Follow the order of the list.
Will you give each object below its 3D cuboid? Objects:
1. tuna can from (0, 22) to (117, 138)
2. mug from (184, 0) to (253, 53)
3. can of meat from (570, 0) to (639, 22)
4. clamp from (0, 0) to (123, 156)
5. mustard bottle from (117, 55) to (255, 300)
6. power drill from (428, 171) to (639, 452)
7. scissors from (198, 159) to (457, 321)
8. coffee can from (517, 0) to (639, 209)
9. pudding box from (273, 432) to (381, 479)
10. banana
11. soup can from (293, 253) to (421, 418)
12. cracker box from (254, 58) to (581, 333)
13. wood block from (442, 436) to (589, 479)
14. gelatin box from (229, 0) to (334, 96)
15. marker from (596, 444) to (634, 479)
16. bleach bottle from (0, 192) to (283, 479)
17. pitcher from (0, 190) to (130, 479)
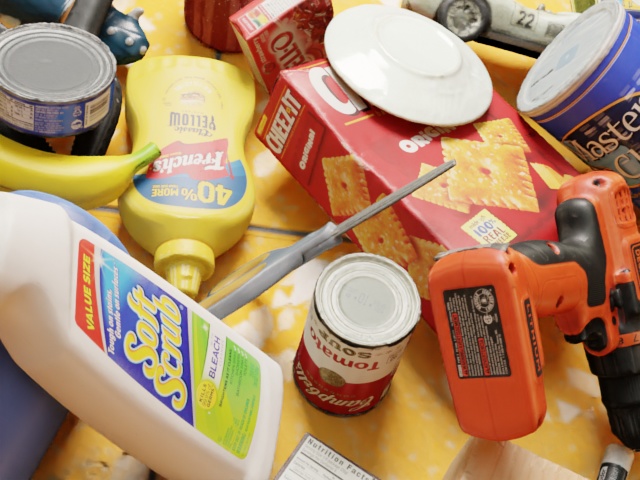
[{"bbox_3d":[-0.181,-0.107,0.716,0.086,0.034,0.086,8,44,-8],"label":"tuna can"},{"bbox_3d":[-0.056,-0.201,0.852,0.117,0.081,0.093,17,56,2],"label":"mug"},{"bbox_3d":[0.266,-0.211,0.924,0.084,0.057,0.102,4,56,-4],"label":"can of meat"},{"bbox_3d":[-0.208,-0.129,0.778,0.164,0.036,0.210,-7,78,0],"label":"clamp"},{"bbox_3d":[-0.094,-0.042,0.758,0.096,0.058,0.191,5,57,-12],"label":"mustard bottle"},{"bbox_3d":[0.148,0.058,0.641,0.187,0.057,0.184,-14,91,-49],"label":"power drill"},{"bbox_3d":[-0.005,0.001,0.699,0.202,0.096,0.016,-33,98,0],"label":"scissors"},{"bbox_3d":[0.231,-0.093,0.785,0.140,0.103,0.102,37,56,-13],"label":"coffee can"},{"bbox_3d":[-0.002,0.185,0.637,0.090,0.039,0.113,31,56,12],"label":"pudding box"},{"bbox_3d":[-0.211,-0.062,0.719,0.198,0.037,0.069,19,52,1],"label":"banana"},{"bbox_3d":[0.022,0.062,0.681,0.068,0.102,0.068,4,57,-7],"label":"soup can"},{"bbox_3d":[0.084,-0.049,0.761,0.163,0.072,0.214,-23,63,-39],"label":"cracker box"},{"bbox_3d":[0.082,0.224,0.594,0.091,0.090,0.206,25,57,7],"label":"wood block"},{"bbox_3d":[-0.023,-0.156,0.813,0.073,0.089,0.030,-35,66,-5],"label":"gelatin box"},{"bbox_3d":[0.174,0.184,0.676,0.020,0.020,0.121,25,57,7],"label":"marker"},{"bbox_3d":[-0.119,0.058,0.587,0.068,0.250,0.102,-14,51,32],"label":"bleach bottle"},{"bbox_3d":[-0.217,0.083,0.619,0.145,0.149,0.242,-10,39,40],"label":"pitcher"}]
